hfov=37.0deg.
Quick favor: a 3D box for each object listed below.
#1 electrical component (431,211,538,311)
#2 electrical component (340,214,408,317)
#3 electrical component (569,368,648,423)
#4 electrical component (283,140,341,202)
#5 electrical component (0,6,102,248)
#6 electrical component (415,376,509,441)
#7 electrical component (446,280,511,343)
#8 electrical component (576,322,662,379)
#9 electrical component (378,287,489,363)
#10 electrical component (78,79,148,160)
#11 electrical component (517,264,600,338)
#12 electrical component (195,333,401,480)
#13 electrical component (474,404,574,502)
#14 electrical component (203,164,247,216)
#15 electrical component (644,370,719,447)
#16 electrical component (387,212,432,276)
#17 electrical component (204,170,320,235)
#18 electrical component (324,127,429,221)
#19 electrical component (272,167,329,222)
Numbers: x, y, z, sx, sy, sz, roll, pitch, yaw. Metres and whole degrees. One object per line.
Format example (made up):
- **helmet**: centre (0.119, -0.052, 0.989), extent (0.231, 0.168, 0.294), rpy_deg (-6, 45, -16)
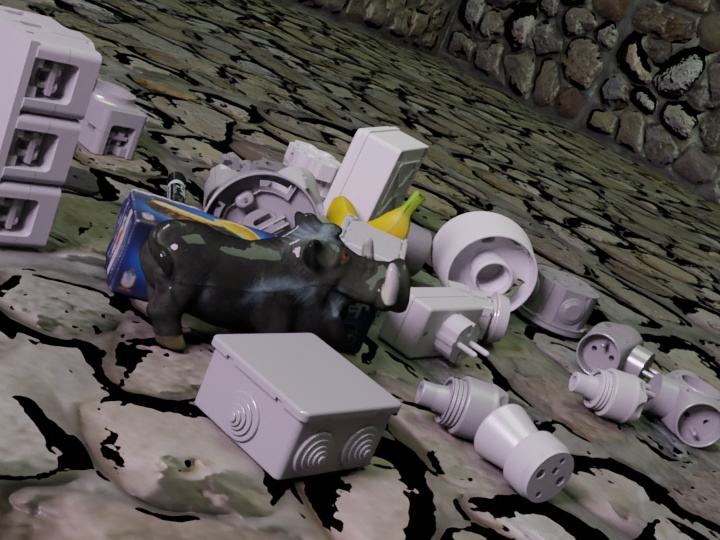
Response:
- **electrical component**: centre (0.123, -0.005, 1.055), extent (0.099, 0.099, 0.064), rpy_deg (19, 23, -15)
- **electrical component**: centre (0.000, 0.000, 0.933), extent (0.062, 0.061, 0.096), rpy_deg (24, 17, -2)
- **electrical component**: centre (0.210, 0.104, 0.920), extent (0.062, 0.043, 0.043), rpy_deg (18, 17, -11)
- **electrical component**: centre (-0.059, -0.101, 1.180), extent (0.058, 0.057, 0.078), rpy_deg (13, 19, -31)
- **electrical component**: centre (-0.244, -0.101, 0.766), extent (0.062, 0.150, 0.089), rpy_deg (4, 25, -45)
- **electrical component**: centre (0.071, 0.095, 0.762), extent (0.062, 0.043, 0.043), rpy_deg (19, 17, -9)
- **electrical component**: centre (0.104, 0.039, 0.980), extent (0.055, 0.048, 0.066), rpy_deg (13, 18, -7)
- **electrical component**: centre (0.258, 0.086, 1.038), extent (0.079, 0.043, 0.077), rpy_deg (31, 18, 26)
- **electrical component**: centre (0.073, 0.052, 0.893), extent (0.076, 0.047, 0.083), rpy_deg (34, 20, 33)
- **electrical component**: centre (-0.261, -0.157, 1.086), extent (0.050, 0.055, 0.089), rpy_deg (5, 24, -47)
- **electrical component**: centre (0.205, 0.033, 1.122), extent (0.080, 0.051, 0.080), rpy_deg (21, 17, -7)
- **electrical component**: centre (-0.039, 0.081, 0.650), extent (0.100, 0.048, 0.100), rpy_deg (35, 20, 36)
- **electrical component**: centre (0.111, 0.123, 0.724), extent (0.045, 0.045, 0.055), rpy_deg (9, 22, -39)
- **electrical component**: centre (-0.127, -0.073, 1.023), extent (0.043, 0.043, 0.081), rpy_deg (19, 17, -14)
- **electrical component**: centre (0.283, 0.117, 0.973), extent (0.079, 0.044, 0.077), rpy_deg (23, 16, -4)
- **electrical component**: centre (0.040, -0.024, 1.079), extent (0.047, 0.055, 0.055), rpy_deg (22, 16, -16)
- **electrical component**: centre (-0.081, -0.032, 0.869), extent (0.099, 0.099, 0.064), rpy_deg (19, 10, -14)
- **electrical component**: centre (0.017, -0.099, 1.184), extent (0.056, 0.108, 0.109), rpy_deg (30, 17, 14)
- **electrical component**: centre (-0.052, -0.045, 1.021), extent (0.079, 0.043, 0.077), rpy_deg (52, 23, -43)
